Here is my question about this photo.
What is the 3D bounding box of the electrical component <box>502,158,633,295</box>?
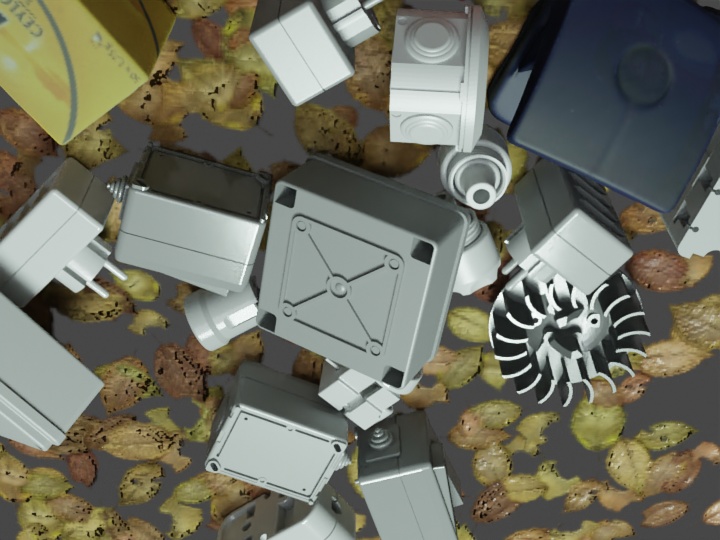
[{"bbox_3d":[0.113,-0.018,0.648,0.047,0.083,0.075,35,115,-20],"label":"electrical component"}]

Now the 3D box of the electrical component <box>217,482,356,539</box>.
[{"bbox_3d":[-0.052,0.200,0.798,0.095,0.053,0.059,-32,116,18],"label":"electrical component"}]

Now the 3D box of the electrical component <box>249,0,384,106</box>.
[{"bbox_3d":[-0.014,-0.137,0.585,0.077,0.065,0.047,-27,118,15],"label":"electrical component"}]

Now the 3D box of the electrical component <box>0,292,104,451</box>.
[{"bbox_3d":[-0.232,0.056,0.677,0.108,0.056,0.109,47,155,-24],"label":"electrical component"}]

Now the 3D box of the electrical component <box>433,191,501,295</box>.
[{"bbox_3d":[0.060,-0.019,0.671,0.043,0.043,0.062,-20,118,12],"label":"electrical component"}]

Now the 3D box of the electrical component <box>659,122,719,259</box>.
[{"bbox_3d":[0.225,-0.053,0.643,0.050,0.055,0.089,17,120,-10],"label":"electrical component"}]

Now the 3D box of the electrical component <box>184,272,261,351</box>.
[{"bbox_3d":[-0.085,0.025,0.700,0.046,0.040,0.040,-25,118,7],"label":"electrical component"}]

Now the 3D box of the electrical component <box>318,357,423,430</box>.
[{"bbox_3d":[0.009,0.070,0.724,0.066,0.048,0.055,40,121,-21],"label":"electrical component"}]

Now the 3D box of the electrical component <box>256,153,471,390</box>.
[{"bbox_3d":[0.000,0.000,0.651,0.109,0.056,0.108,23,123,18],"label":"electrical component"}]

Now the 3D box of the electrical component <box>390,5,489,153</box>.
[{"bbox_3d":[0.044,-0.107,0.597,0.051,0.080,0.080,4,121,4],"label":"electrical component"}]

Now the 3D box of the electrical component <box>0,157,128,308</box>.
[{"bbox_3d":[-0.181,-0.012,0.672,0.083,0.047,0.076,-40,114,21],"label":"electrical component"}]

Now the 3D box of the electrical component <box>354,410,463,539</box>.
[{"bbox_3d":[0.035,0.146,0.760,0.061,0.061,0.096,-15,120,8],"label":"electrical component"}]

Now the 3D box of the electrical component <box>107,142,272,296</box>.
[{"bbox_3d":[-0.107,-0.031,0.652,0.096,0.061,0.061,15,120,-9],"label":"electrical component"}]

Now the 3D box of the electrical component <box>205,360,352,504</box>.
[{"bbox_3d":[-0.050,0.111,0.739,0.096,0.061,0.061,21,119,-13],"label":"electrical component"}]

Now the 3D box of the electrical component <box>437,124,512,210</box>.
[{"bbox_3d":[0.069,-0.058,0.636,0.043,0.062,0.043,0,122,0],"label":"electrical component"}]
